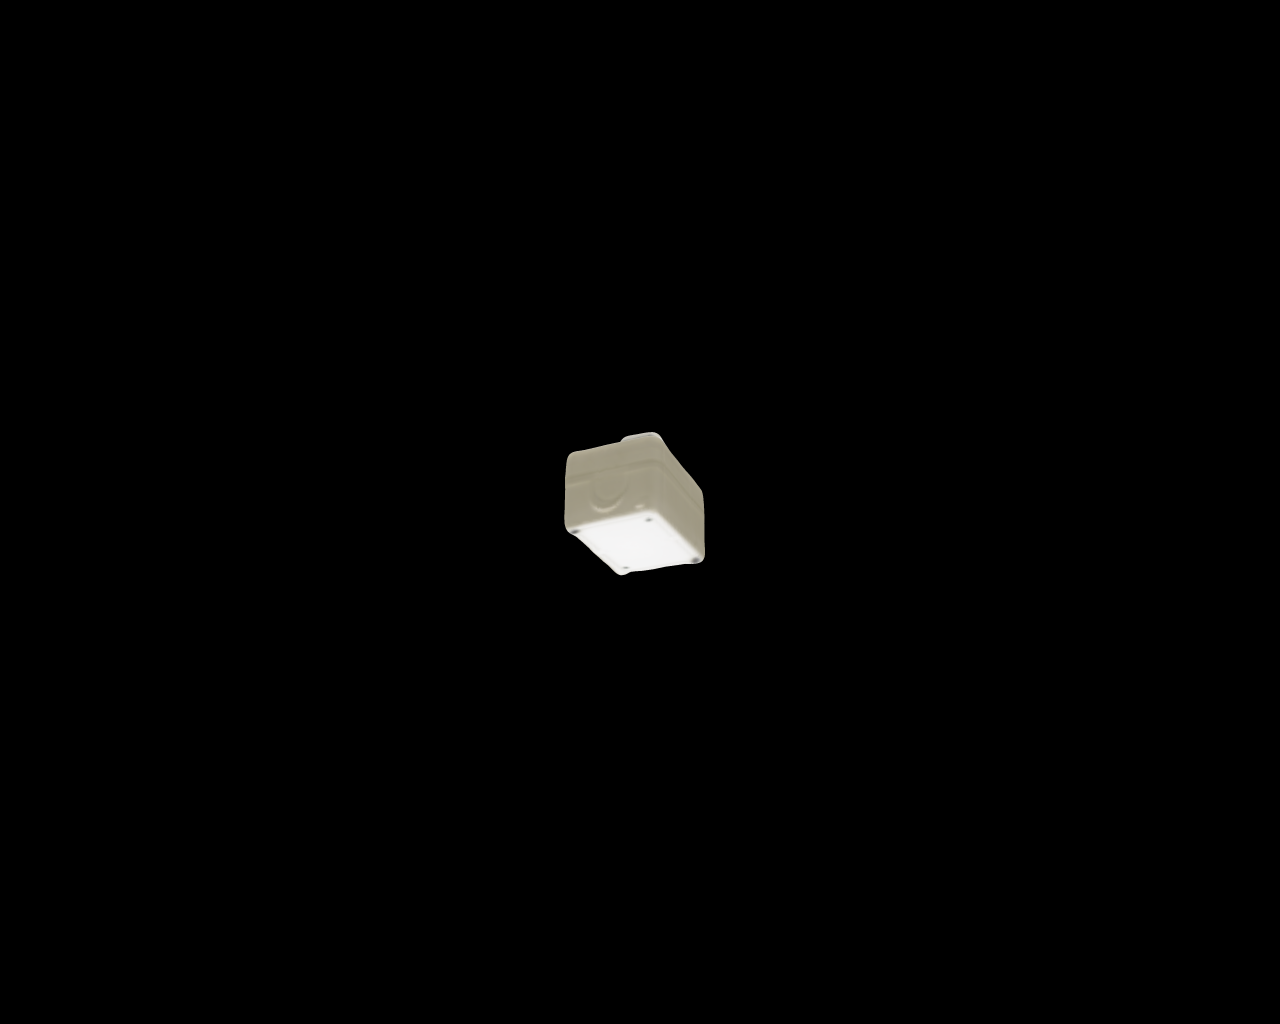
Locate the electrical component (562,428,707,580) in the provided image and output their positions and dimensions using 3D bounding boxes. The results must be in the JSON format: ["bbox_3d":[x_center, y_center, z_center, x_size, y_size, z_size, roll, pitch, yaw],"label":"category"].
[{"bbox_3d":[0.001,-0.003,0.650,0.062,0.061,0.096,-11,-29,21],"label":"electrical component"}]
